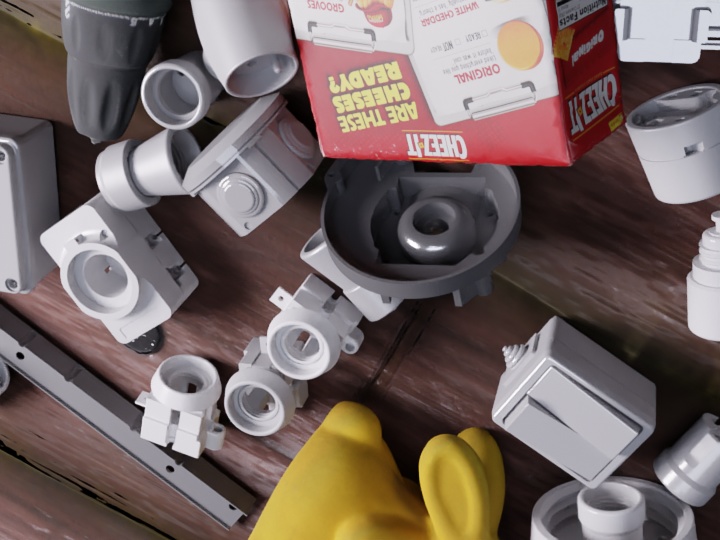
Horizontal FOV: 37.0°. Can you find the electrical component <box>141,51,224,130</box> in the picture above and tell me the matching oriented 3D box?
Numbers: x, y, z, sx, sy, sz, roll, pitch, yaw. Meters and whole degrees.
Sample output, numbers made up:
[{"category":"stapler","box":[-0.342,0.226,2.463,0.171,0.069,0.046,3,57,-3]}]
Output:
[{"category":"electrical component","box":[-0.104,-0.110,0.648,0.040,0.046,0.040,6,116,13]}]

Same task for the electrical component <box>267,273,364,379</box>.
[{"category":"electrical component","box":[-0.032,0.039,0.693,0.066,0.055,0.048,37,118,-4]}]

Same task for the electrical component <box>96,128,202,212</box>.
[{"category":"electrical component","box":[-0.132,-0.063,0.679,0.055,0.045,0.045,-14,110,21]}]

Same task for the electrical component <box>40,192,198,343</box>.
[{"category":"electrical component","box":[-0.159,-0.004,0.708,0.050,0.055,0.089,-29,104,25]}]

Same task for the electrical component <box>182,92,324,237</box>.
[{"category":"electrical component","box":[-0.063,-0.063,0.641,0.080,0.080,0.051,-37,105,27]}]

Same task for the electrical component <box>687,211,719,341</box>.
[{"category":"electrical component","box":[0.209,0.004,0.618,0.040,0.040,0.078,-2,114,16]}]

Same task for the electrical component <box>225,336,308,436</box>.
[{"category":"electrical component","box":[-0.062,0.078,0.720,0.048,0.055,0.066,3,115,14]}]

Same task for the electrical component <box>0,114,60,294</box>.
[{"category":"electrical component","box":[-0.261,-0.048,0.715,0.109,0.056,0.108,9,117,11]}]

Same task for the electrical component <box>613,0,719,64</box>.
[{"category":"electrical component","box":[0.154,-0.169,0.538,0.079,0.063,0.121,5,116,14]}]

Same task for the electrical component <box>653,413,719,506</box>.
[{"category":"electrical component","box":[0.213,0.117,0.671,0.040,0.040,0.046,34,113,-2]}]

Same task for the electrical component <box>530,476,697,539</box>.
[{"category":"electrical component","box":[0.158,0.168,0.674,0.108,0.108,0.060,-1,108,16]}]

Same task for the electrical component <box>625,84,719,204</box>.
[{"category":"electrical component","box":[0.179,-0.068,0.585,0.055,0.055,0.047,-16,113,22]}]

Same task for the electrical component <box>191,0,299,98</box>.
[{"category":"electrical component","box":[-0.070,-0.134,0.621,0.079,0.044,0.077,118,134,-63]}]

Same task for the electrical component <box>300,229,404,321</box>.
[{"category":"electrical component","box":[0.000,0.000,0.675,0.044,0.044,0.065,-35,106,26]}]

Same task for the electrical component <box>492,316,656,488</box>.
[{"category":"electrical component","box":[0.127,0.080,0.664,0.096,0.061,0.061,35,119,-2]}]

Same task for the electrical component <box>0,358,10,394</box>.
[{"category":"electrical component","box":[-0.289,0.085,0.796,0.046,0.040,0.040,-35,101,33]}]

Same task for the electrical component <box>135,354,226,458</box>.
[{"category":"electrical component","box":[-0.123,0.093,0.750,0.066,0.048,0.055,19,126,6]}]
